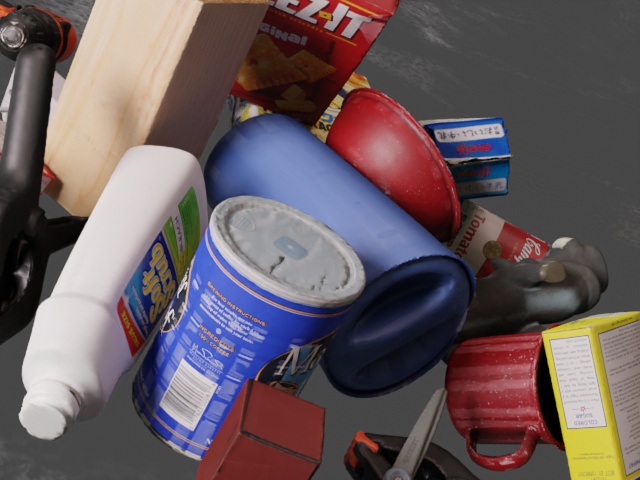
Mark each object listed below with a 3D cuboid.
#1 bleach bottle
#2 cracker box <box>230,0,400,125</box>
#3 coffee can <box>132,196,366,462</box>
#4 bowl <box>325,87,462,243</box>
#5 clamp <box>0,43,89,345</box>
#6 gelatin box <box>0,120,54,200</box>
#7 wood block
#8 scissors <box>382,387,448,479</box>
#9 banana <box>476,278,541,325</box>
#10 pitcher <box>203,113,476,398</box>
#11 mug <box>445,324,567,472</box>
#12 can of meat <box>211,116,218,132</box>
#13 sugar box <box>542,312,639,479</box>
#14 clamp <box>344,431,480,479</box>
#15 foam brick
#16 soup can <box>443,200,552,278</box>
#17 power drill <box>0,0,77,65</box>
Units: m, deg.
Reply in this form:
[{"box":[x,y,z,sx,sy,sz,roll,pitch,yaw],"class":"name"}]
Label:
[{"box":[-0.135,0.038,0.698,0.068,0.102,0.250,6,35,7],"class":"bleach bottle"},{"box":[-0.039,-0.195,0.930,0.164,0.214,0.072,21,66,-11],"class":"cracker box"},{"box":[-0.047,0.058,0.676,0.102,0.140,0.103,22,27,-12],"class":"coffee can"},{"box":[0.051,-0.052,0.943,0.055,0.162,0.162,-35,59,-20],"class":"bowl"},{"box":[-0.195,-0.017,0.689,0.036,0.164,0.210,2,35,7],"class":"clamp"},{"box":[-0.254,-0.070,0.803,0.073,0.030,0.089,45,9,31],"class":"gelatin box"},{"box":[-0.135,-0.115,0.828,0.090,0.206,0.090,38,28,18],"class":"wood block"},{"box":[0.028,0.154,0.670,0.096,0.016,0.201,18,41,-3],"class":"scissors"},{"box":[0.127,0.041,0.991,0.197,0.037,0.069,26,28,-5],"class":"banana"},{"box":[-0.006,0.001,0.844,0.243,0.145,0.149,48,-2,41],"class":"pitcher"},{"box":[0.144,0.121,0.795,0.093,0.082,0.117,50,47,-33],"class":"mug"},{"box":[-0.134,-0.170,1.065,0.102,0.084,0.057,26,26,-6],"class":"can of meat"},{"box":[0.214,0.144,0.769,0.093,0.048,0.176,-7,87,-50],"class":"sugar box"},{"box":[0.092,0.185,0.699,0.171,0.039,0.120,22,26,4],"class":"clamp"},{"box":[-0.037,0.132,0.626,0.051,0.078,0.053,24,28,-10],"class":"foam brick"},{"box":[0.167,0.009,1.051,0.102,0.069,0.068,29,26,3],"class":"soup can"},{"box":[-0.316,-0.209,0.951,0.187,0.057,0.184,26,6,-6],"class":"power drill"}]
